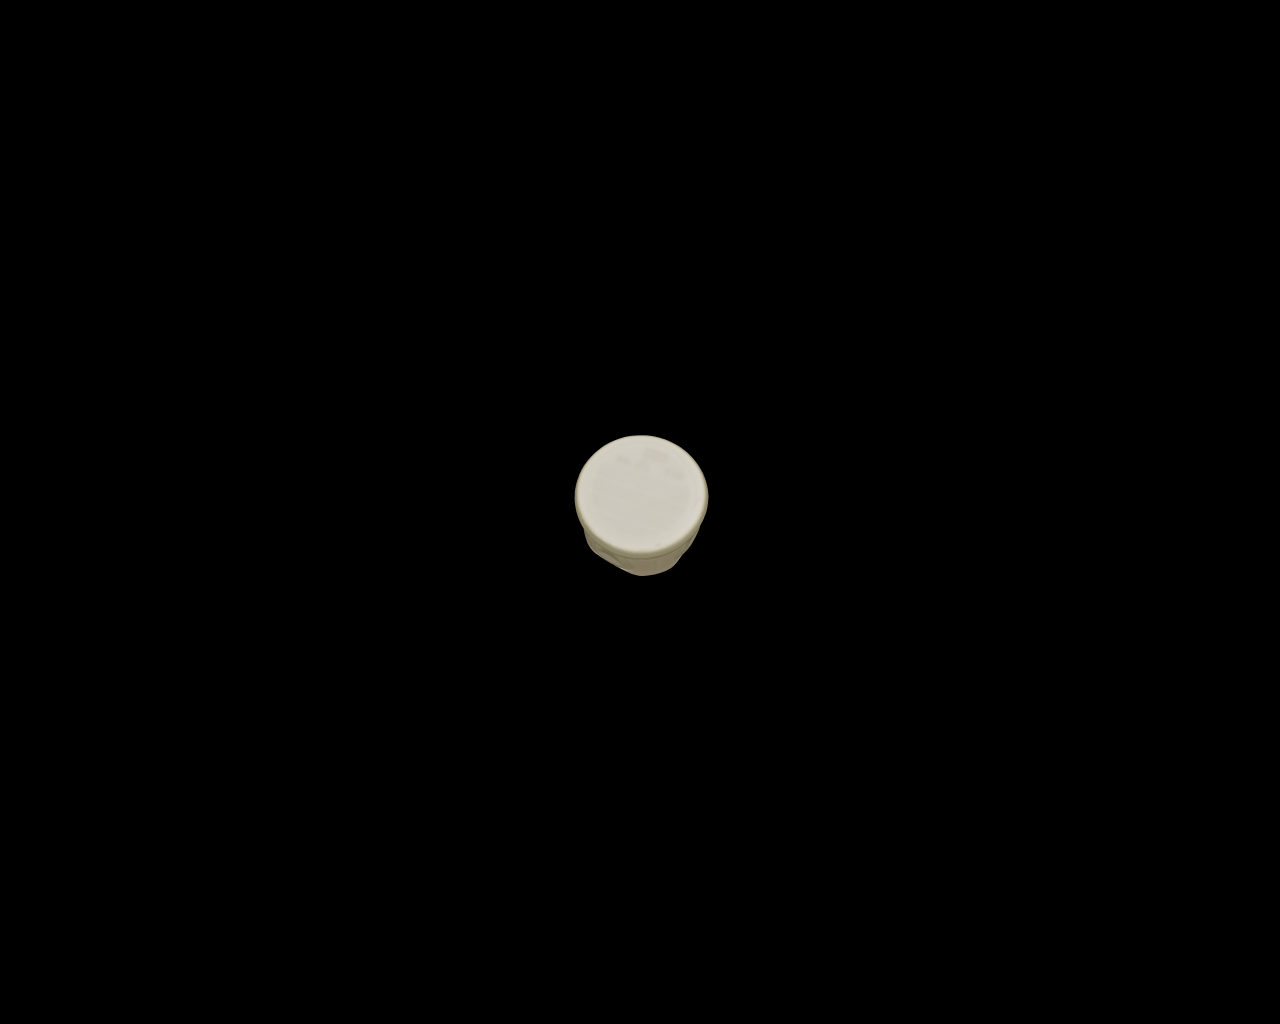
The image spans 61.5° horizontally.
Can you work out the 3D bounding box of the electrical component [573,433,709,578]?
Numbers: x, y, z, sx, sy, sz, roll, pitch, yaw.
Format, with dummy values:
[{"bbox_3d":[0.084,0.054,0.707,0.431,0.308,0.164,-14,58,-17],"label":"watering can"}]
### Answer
[{"bbox_3d":[0.001,-0.003,0.650,0.080,0.080,0.051,0,-23,0],"label":"electrical component"}]
